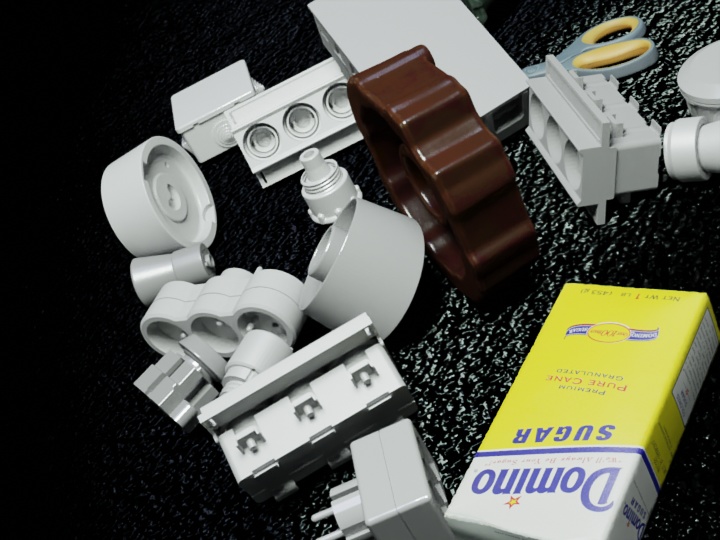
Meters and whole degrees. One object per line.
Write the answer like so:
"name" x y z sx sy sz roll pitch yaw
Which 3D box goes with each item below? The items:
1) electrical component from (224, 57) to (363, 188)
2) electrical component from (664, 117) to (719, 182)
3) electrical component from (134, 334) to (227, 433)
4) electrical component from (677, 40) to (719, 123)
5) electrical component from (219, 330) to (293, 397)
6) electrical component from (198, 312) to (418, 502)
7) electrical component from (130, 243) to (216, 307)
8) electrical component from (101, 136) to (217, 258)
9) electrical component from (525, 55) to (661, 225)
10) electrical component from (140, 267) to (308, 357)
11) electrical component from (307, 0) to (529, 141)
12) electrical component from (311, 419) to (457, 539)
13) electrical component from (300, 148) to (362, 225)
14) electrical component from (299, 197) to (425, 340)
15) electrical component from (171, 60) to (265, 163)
"electrical component" -0.054 -0.140 1.003 0.121 0.078 0.063 -26 12 4
"electrical component" 0.241 -0.083 0.733 0.055 0.045 0.045 -1 43 35
"electrical component" -0.126 0.080 0.785 0.055 0.048 0.066 -47 37 -14
"electrical component" 0.271 -0.129 0.765 0.080 0.051 0.080 -19 35 14
"electrical component" -0.077 0.078 0.757 0.040 0.040 0.078 -1 43 35
"electrical component" -0.030 0.090 0.684 0.121 0.078 0.063 -30 56 -2
"electrical component" -0.156 0.002 0.915 0.065 0.044 0.044 -18 35 8
"electrical component" -0.184 -0.058 0.957 0.060 0.108 0.108 -21 34 22
"electrical component" 0.169 -0.099 0.782 0.063 0.078 0.121 -9 34 -6
"electrical component" -0.098 0.024 0.831 0.138 0.052 0.073 -7 39 29
"electrical component" 0.051 -0.175 0.913 0.105 0.060 0.186 -32 63 -4
"electrical component" 0.008 0.135 0.614 0.077 0.047 0.065 -24 34 7
"electrical component" -0.030 -0.072 0.900 0.048 0.062 0.048 -19 35 14
"electrical component" 0.000 0.000 0.761 0.099 0.064 0.099 -60 11 20
"electrical component" -0.144 -0.163 1.114 0.100 0.048 0.099 -27 34 4
